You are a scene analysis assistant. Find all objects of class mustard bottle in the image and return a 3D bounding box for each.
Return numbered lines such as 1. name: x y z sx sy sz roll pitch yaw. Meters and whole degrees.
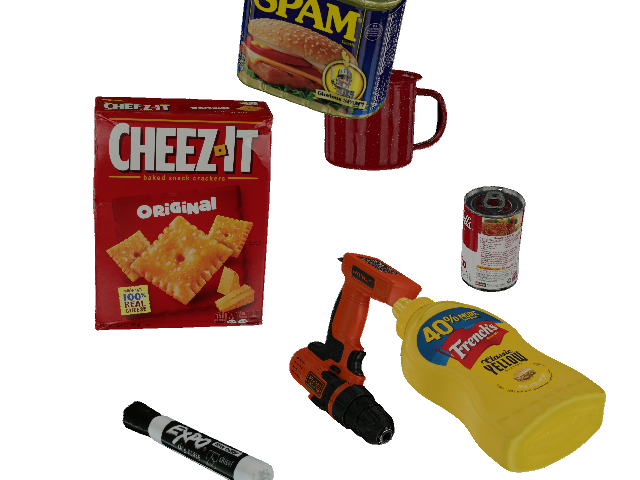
1. mustard bottle: 0.118 0.096 0.820 0.096 0.058 0.192 -21 36 -26

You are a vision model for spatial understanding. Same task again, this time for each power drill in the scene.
1. power drill: 0.048 0.122 1.242 0.057 0.188 0.185 12 15 -41

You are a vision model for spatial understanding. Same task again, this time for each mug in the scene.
1. mug: 0.057 -0.111 0.974 0.117 0.081 0.093 0 16 -1

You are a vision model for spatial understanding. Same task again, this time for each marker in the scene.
1. marker: -0.078 0.124 0.652 0.121 0.020 0.020 16 10 38

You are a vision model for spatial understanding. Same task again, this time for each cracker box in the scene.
1. cracker box: -0.133 -0.023 1.014 0.164 0.214 0.072 0 20 -12

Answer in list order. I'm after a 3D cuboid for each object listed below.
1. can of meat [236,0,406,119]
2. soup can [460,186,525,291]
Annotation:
1. can of meat: -0.001 -0.131 0.660 0.102 0.084 0.057 22 39 15
2. soup can: 0.195 -0.001 1.211 0.068 0.102 0.068 -1 32 1
